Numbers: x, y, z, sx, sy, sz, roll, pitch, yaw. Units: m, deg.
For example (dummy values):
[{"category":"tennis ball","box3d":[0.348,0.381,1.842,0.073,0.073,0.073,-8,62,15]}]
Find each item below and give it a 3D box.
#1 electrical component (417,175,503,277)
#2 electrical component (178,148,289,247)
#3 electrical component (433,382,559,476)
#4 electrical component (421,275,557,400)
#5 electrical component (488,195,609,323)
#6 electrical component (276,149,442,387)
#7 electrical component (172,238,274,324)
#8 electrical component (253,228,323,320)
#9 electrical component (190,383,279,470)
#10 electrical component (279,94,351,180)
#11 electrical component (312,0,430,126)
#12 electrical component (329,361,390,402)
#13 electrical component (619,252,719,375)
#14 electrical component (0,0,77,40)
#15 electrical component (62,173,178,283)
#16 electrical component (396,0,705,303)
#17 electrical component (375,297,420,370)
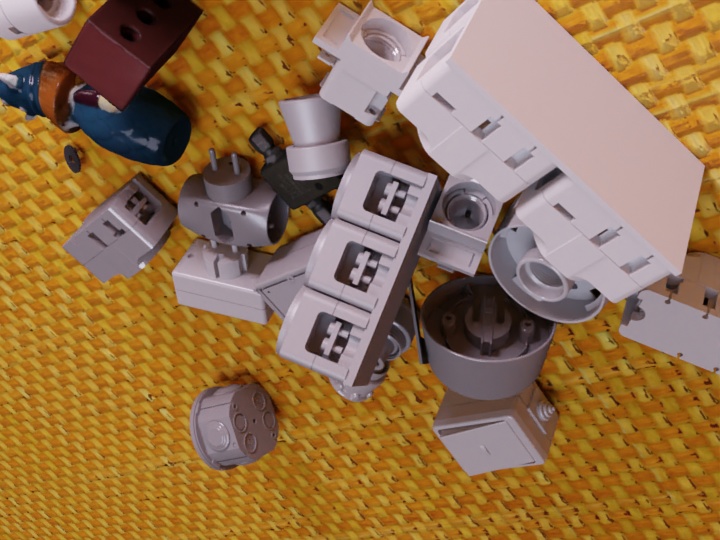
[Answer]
[{"category":"electrical component","box3d":[0.073,-0.033,0.754,0.042,0.081,0.063,23,160,5]},{"category":"electrical component","box3d":[-0.100,-0.061,0.833,0.077,0.043,0.079,11,136,17]},{"category":"electrical component","box3d":[0.118,0.128,0.894,0.096,0.061,0.061,-15,123,37]},{"category":"electrical component","box3d":[0.094,0.046,0.799,0.099,0.099,0.064,14,142,14]},{"category":"electrical component","box3d":[0.143,-0.012,0.760,0.099,0.064,0.099,26,145,21]},{"category":"electrical component","box3d":[0.000,0.000,0.749,0.062,0.150,0.089,22,178,9]},{"category":"electrical component","box3d":[-0.110,-0.005,0.890,0.083,0.047,0.075,12,136,16]},{"category":"electrical component","box3d":[-0.033,0.007,0.852,0.096,0.061,0.061,-21,120,39]},{"category":"electrical component","box3d":[-0.119,0.147,1.021,0.051,0.080,0.080,-16,123,31]},{"category":"electrical component","box3d":[-0.031,-0.094,0.751,0.045,0.045,0.055,-1,105,28]},{"category":"electrical component","box3d":[0.007,-0.133,0.709,0.081,0.042,0.063,32,141,-4]},{"category":"electrical component","box3d":[0.005,0.080,0.918,0.048,0.048,0.062,38,131,-11]},{"category":"electrical component","box3d":[0.233,0.026,0.740,0.089,0.055,0.050,22,138,6]},{"category":"electrical component","box3d":[-0.236,-0.195,0.764,0.047,0.055,0.055,-4,129,25]},{"category":"electrical component","box3d":[-0.199,-0.031,0.907,0.056,0.050,0.089,44,136,-17]},{"category":"electrical component","box3d":[0.119,-0.078,0.659,0.186,0.105,0.060,40,136,-13]},{"category":"electrical component","box3d":[0.021,0.053,0.869,0.043,0.062,0.043,14,136,14]}]
